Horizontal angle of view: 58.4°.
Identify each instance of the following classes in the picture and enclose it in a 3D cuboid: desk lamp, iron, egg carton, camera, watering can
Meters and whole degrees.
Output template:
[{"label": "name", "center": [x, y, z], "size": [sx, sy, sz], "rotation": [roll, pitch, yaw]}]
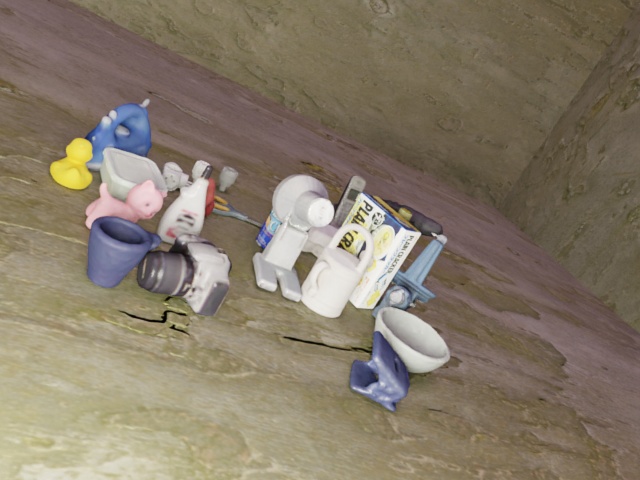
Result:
[{"label": "desk lamp", "center": [-0.048, -0.018, 1.191], "size": [0.118, 0.213, 0.203], "rotation": [22, 21, -22]}, {"label": "iron", "center": [-0.453, -0.243, 1.278], "size": [0.118, 0.141, 0.258], "rotation": [29, 19, -3]}, {"label": "egg carton", "center": [0.013, 0.005, 1.443], "size": [0.150, 0.069, 0.107], "rotation": [24, 20, -16]}, {"label": "camera", "center": [-0.228, 0.042, 0.951], "size": [0.137, 0.100, 0.142], "rotation": [14, 25, -39]}, {"label": "watering can", "center": [0.046, 0.052, 1.180], "size": [0.101, 0.194, 0.173], "rotation": [33, 19, 8]}]

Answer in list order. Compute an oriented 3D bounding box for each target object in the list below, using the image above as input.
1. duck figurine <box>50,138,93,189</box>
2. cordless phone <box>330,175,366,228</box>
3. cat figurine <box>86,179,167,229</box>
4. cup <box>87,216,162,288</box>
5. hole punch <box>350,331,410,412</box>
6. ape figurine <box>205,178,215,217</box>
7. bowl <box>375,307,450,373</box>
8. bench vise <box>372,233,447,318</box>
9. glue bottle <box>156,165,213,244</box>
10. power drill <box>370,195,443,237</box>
[{"label": "duck figurine", "center": [-0.473, -0.155, 1.112], "size": [0.078, 0.086, 0.104], "rotation": [20, 21, -27]}, {"label": "cordless phone", "center": [0.101, -0.083, 1.615], "size": [0.148, 0.185, 0.094], "rotation": [17, 23, -34]}, {"label": "cat figurine", "center": [-0.342, -0.067, 1.034], "size": [0.128, 0.117, 0.067], "rotation": [16, 23, -36]}, {"label": "cup", "center": [-0.309, 0.024, 0.887], "size": [0.091, 0.095, 0.118], "rotation": [42, 22, 31]}, {"label": "hole punch", "center": [0.116, 0.226, 1.003], "size": [0.101, 0.091, 0.108], "rotation": [29, 19, -4]}, {"label": "ape figurine", "center": [-0.262, -0.098, 1.267], "size": [0.076, 0.092, 0.077], "rotation": [18, 22, -31]}, {"label": "bowl", "center": [0.171, 0.212, 1.145], "size": [0.168, 0.074, 0.167], "rotation": [27, 19, -10]}, {"label": "bench vise", "center": [0.220, 0.095, 1.289], "size": [0.121, 0.219, 0.207], "rotation": [29, 19, -2]}, {"label": "glue bottle", "center": [-0.245, -0.068, 1.091], "size": [0.078, 0.173, 0.037], "rotation": [18, 22, -32]}, {"label": "power drill", "center": [0.174, -0.006, 1.491], "size": [0.229, 0.208, 0.076], "rotation": [32, 19, 4]}]
